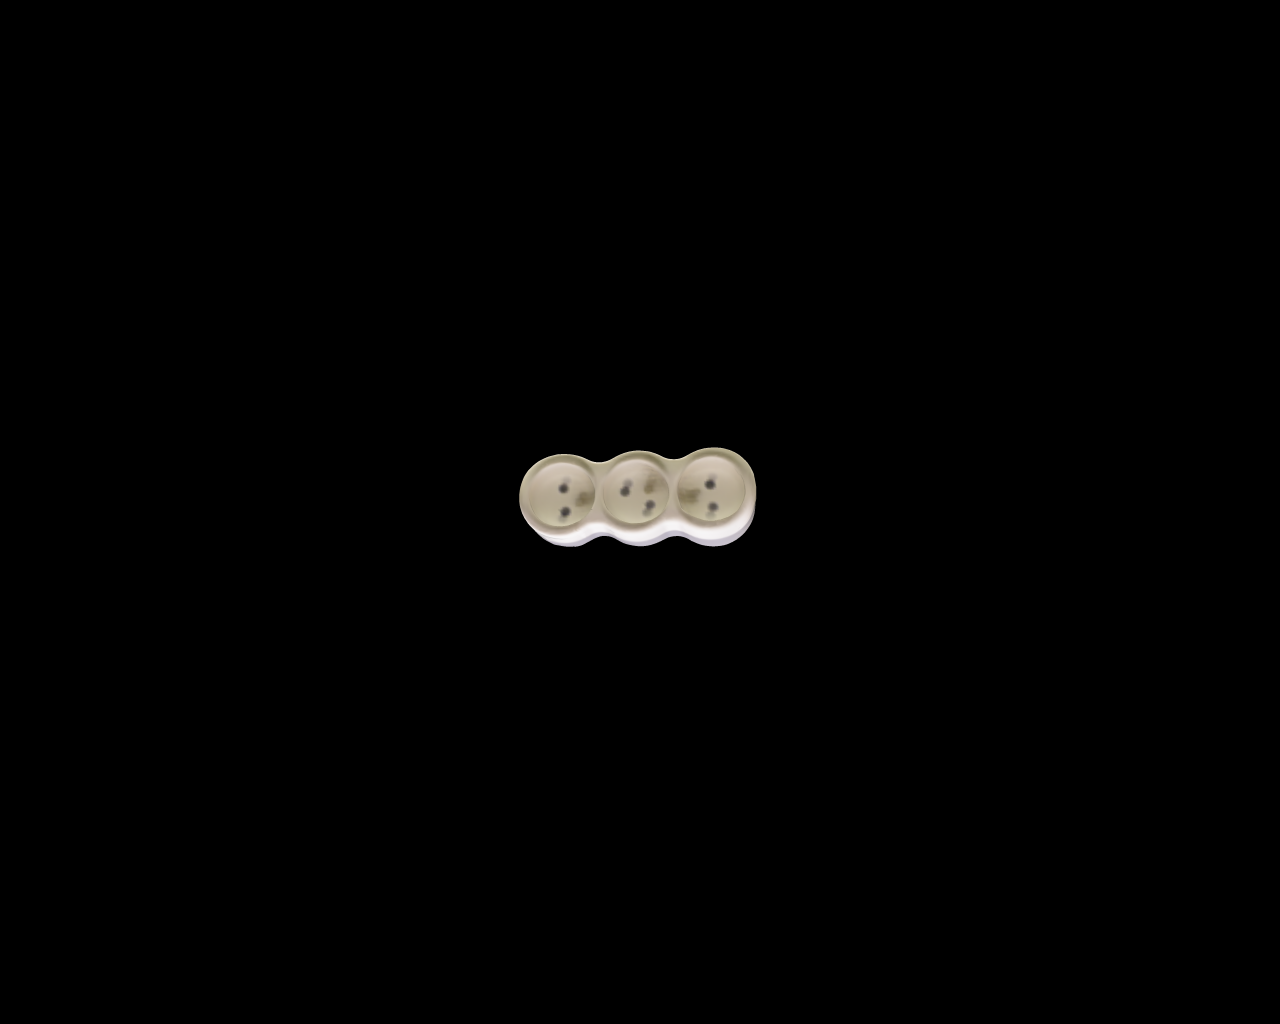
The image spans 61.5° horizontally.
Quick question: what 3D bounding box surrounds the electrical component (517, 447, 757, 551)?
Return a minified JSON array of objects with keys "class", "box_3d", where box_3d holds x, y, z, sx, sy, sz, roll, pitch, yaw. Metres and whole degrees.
[{"class":"electrical component","box_3d":[0.001,-0.003,0.650,0.138,0.052,0.073,-1,-15,5]}]
